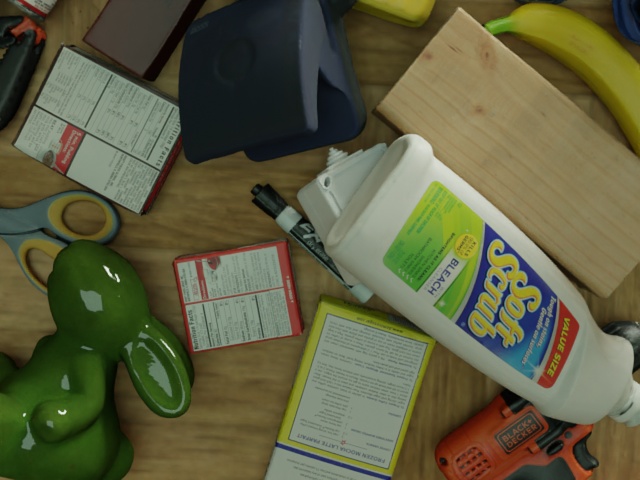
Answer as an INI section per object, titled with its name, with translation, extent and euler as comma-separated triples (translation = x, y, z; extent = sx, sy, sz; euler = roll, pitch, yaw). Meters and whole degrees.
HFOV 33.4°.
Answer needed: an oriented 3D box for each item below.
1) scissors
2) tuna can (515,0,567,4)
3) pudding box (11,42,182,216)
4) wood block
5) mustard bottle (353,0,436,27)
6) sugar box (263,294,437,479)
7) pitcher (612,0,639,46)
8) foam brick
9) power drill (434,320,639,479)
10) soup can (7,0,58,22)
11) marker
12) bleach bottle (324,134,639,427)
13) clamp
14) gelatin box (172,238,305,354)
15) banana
[scissors]
translation = -0.238, -0.031, 0.813
extent = 0.202, 0.016, 0.096
euler = 39, 93, -2
[tuna can]
translation = 0.165, -0.216, 0.778
extent = 0.086, 0.034, 0.086
euler = 0, 95, 1
[pudding box]
translation = -0.159, -0.082, 0.796
extent = 0.113, 0.039, 0.090
euler = 28, 94, -3
[wood block]
translation = 0.144, -0.060, 0.763
extent = 0.206, 0.091, 0.090
euler = 39, 94, -2
[mustard bottle]
translation = 0.063, -0.257, 0.764
extent = 0.096, 0.058, 0.192
euler = 22, 95, 14
[sugar box]
translation = 0.018, 0.139, 0.805
extent = 0.093, 0.048, 0.176
euler = 18, 98, -1
[pitcher]
translation = 0.279, -0.246, 0.712
extent = 0.149, 0.145, 0.243
euler = -1, 77, 2
[foam brick]
translation = -0.127, -0.162, 0.782
extent = 0.053, 0.051, 0.078
euler = 34, 95, -2
[power drill]
translation = 0.207, 0.176, 0.798
extent = 0.184, 0.057, 0.187
euler = -37, 90, 7
[soup can]
translation = -0.201, -0.219, 0.770
extent = 0.068, 0.068, 0.102
euler = 35, 95, -2
[marker]
translation = -0.005, 0.001, 0.807
extent = 0.121, 0.020, 0.020
euler = 43, 94, -2
[bleach bottle]
translation = 0.129, 0.041, 0.725
extent = 0.250, 0.068, 0.102
euler = 36, 88, -11
[clamp]
translation = -0.290, -0.089, 0.794
extent = 0.210, 0.036, 0.164
euler = -30, 84, 0
[gelatin box]
translation = -0.062, 0.042, 0.807
extent = 0.089, 0.030, 0.073
euler = -10, 95, 3
[banana]
translation = 0.206, -0.112, 0.780
extent = 0.197, 0.037, 0.069
euler = 39, 81, -7
